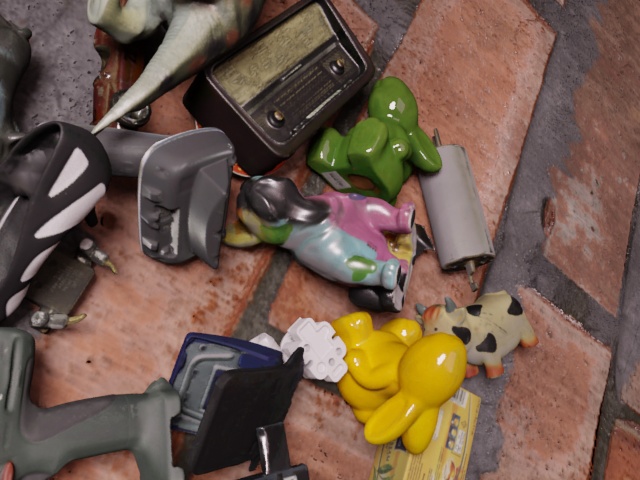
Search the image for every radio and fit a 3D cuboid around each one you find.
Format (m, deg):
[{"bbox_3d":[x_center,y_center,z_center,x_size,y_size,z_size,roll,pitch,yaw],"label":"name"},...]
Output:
[{"bbox_3d":[-0.039,-0.188,0.646,0.131,0.073,0.229,50,57,-13],"label":"radio"}]

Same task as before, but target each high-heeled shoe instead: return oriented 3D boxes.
[{"bbox_3d":[-0.276,0.001,0.420,0.249,0.145,0.086,-35,74,-22],"label":"high-heeled shoe"}]

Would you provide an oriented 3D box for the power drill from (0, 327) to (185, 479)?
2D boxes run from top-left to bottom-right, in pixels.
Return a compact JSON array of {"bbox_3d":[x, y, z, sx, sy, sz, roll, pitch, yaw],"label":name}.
[{"bbox_3d":[-0.223,0.193,0.446,0.207,0.086,0.232,9,62,-33],"label":"power drill"}]

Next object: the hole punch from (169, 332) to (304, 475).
[{"bbox_3d":[-0.093,0.158,0.543,0.115,0.092,0.142,14,97,-49],"label":"hole punch"}]

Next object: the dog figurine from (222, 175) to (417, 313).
[{"bbox_3d":[-0.001,-0.002,0.627,0.219,0.191,0.108,15,69,16],"label":"dog figurine"}]

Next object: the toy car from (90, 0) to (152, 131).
[{"bbox_3d":[-0.208,-0.187,0.556,0.053,0.089,0.202,8,76,-35],"label":"toy car"}]

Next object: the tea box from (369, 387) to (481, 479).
[{"bbox_3d":[0.132,0.261,0.677,0.098,0.068,0.169,32,65,-21],"label":"tea box"}]

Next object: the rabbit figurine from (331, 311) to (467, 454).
[{"bbox_3d":[0.091,0.154,0.615,0.122,0.173,0.162,27,62,-28],"label":"rabbit figurine"}]

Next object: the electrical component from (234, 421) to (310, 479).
[{"bbox_3d":[-0.050,0.243,0.522,0.075,0.048,0.119,-1,69,-41],"label":"electrical component"}]

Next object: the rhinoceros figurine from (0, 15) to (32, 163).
[{"bbox_3d":[-0.312,-0.114,0.476,0.112,0.073,0.190,32,61,-62],"label":"rhinoceros figurine"}]

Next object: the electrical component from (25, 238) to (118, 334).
[{"bbox_3d":[-0.246,0.036,0.509,0.078,0.045,0.102,41,61,-19],"label":"electrical component"}]

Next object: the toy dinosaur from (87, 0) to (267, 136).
[{"bbox_3d":[-0.100,-0.273,0.526,0.192,0.131,0.404,15,93,-48],"label":"toy dinosaur"}]

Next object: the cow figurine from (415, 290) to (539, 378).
[{"bbox_3d":[0.212,0.124,0.748,0.195,0.085,0.127,-20,88,-37],"label":"cow figurine"}]

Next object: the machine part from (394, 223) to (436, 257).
[{"bbox_3d":[0.093,0.013,0.728,0.139,0.039,0.084,-19,84,-31],"label":"machine part"}]

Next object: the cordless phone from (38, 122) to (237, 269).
[{"bbox_3d":[-0.181,-0.046,0.533,0.184,0.146,0.089,7,44,-11],"label":"cordless phone"}]

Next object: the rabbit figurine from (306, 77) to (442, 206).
[{"bbox_3d":[0.092,-0.134,0.711,0.159,0.121,0.170,37,65,-27],"label":"rabbit figurine"}]

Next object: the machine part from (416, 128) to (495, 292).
[{"bbox_3d":[0.190,-0.045,0.763,0.079,0.079,0.243,0,70,-32],"label":"machine part"}]
